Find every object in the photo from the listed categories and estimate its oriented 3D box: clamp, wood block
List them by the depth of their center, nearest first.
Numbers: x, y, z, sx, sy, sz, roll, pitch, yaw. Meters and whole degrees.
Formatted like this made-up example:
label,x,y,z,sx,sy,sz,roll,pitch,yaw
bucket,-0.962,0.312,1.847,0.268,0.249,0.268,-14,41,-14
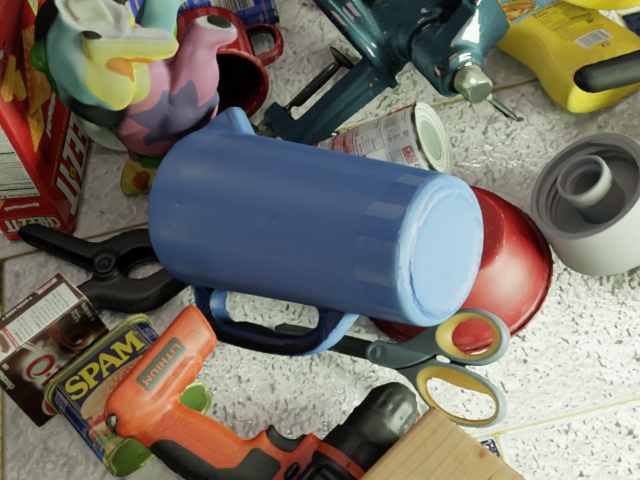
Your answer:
label,x,y,z,sx,sy,sz,roll,pitch,yaw
wood block,0.040,0.222,0.696,0.206,0.091,0.090,-43,58,-17
clamp,0.319,-0.159,0.856,0.210,0.036,0.164,25,71,31
clamp,-0.186,0.038,0.908,0.171,0.039,0.120,-1,64,10

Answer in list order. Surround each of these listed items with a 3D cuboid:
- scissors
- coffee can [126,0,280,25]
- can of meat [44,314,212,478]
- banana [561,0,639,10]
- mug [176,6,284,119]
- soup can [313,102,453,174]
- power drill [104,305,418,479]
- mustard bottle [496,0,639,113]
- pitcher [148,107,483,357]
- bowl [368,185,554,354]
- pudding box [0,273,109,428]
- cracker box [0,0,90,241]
label,x,y,z,sx,sy,sz,roll,pitch,yaw
scissors,0.060,0.073,0.820,0.202,0.016,0.096,28,99,27
coffee can,-0.120,-0.244,1.052,0.140,0.103,0.103,-17,54,0
can of meat,-0.147,0.122,0.829,0.102,0.057,0.084,-40,59,-15
banana,0.262,-0.235,0.966,0.070,0.037,0.197,35,38,23
mug,-0.090,-0.170,1.000,0.117,0.093,0.081,-24,48,8
soup can,0.051,-0.067,0.889,0.102,0.068,0.068,-20,50,27
power drill,-0.044,0.132,0.764,0.188,0.057,0.184,38,68,9
mustard bottle,0.206,-0.196,0.973,0.096,0.058,0.192,-25,53,-18
pitcher,-0.005,0.001,0.808,0.243,0.149,0.144,12,51,39
bowl,0.104,0.010,0.854,0.162,0.055,0.162,-6,54,9
pudding box,-0.210,0.087,0.832,0.090,0.113,0.039,-40,59,-15
cracker box,-0.265,-0.126,0.932,0.072,0.213,0.164,-3,55,8
